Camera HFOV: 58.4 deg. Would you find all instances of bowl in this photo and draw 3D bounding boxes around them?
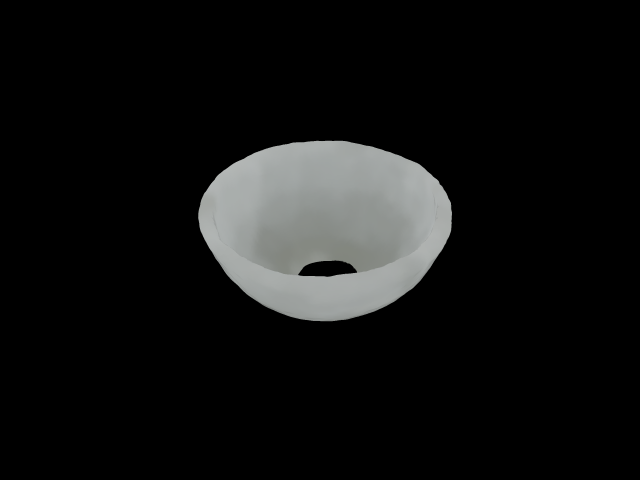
[{"bbox_3d":[0.004,0.001,0.400,0.167,0.075,0.167,0,39,0],"label":"bowl"}]
